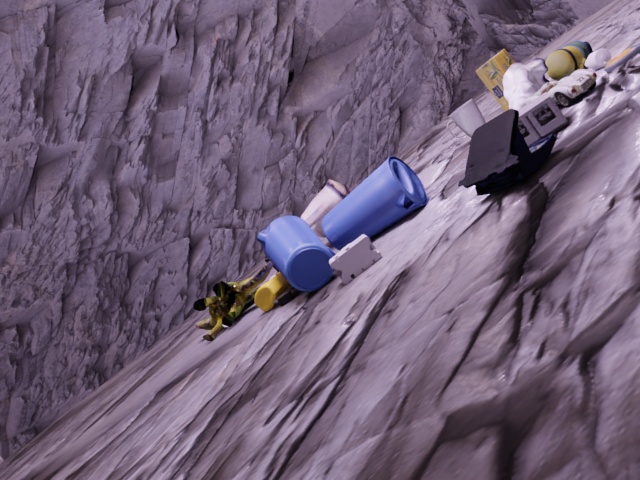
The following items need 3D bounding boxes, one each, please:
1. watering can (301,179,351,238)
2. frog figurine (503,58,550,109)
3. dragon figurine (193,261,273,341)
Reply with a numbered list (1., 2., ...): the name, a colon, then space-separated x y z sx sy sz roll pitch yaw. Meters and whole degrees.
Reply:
1. watering can: 0.005 -0.077 1.532 0.104 0.224 0.347 38 4 6
2. frog figurine: 0.505 -0.367 1.297 0.124 0.162 0.134 28 -23 24
3. dragon figurine: -0.242 0.171 1.560 0.406 0.122 0.244 -37 -4 17
